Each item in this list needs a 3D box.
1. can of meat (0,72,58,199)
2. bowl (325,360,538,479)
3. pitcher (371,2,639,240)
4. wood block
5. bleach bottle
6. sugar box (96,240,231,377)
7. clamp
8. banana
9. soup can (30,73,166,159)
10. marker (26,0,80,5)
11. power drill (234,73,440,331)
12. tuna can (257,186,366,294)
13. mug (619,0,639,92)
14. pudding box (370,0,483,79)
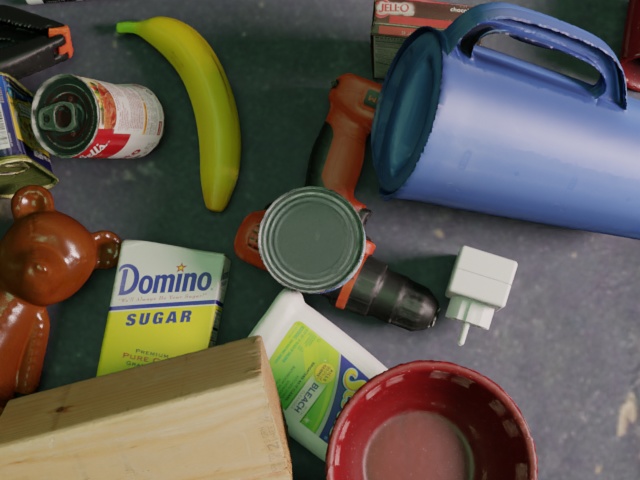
[{"bbox_3d":[-0.271,-0.089,0.916,0.057,0.102,0.084,-15,80,2],"label":"can of meat"},{"bbox_3d":[0.081,0.175,0.819,0.162,0.055,0.162,1,79,-5],"label":"bowl"},{"bbox_3d":[0.173,-0.081,0.831,0.242,0.149,0.145,12,85,-17],"label":"pitcher"},{"bbox_3d":[-0.132,0.151,0.807,0.206,0.091,0.090,-14,107,1],"label":"wood block"},{"bbox_3d":[0.046,0.150,0.881,0.251,0.068,0.102,35,86,5],"label":"bleach bottle"},{"bbox_3d":[-0.137,0.092,0.910,0.093,0.048,0.176,8,85,5],"label":"sugar box"},{"bbox_3d":[-0.328,-0.179,0.948,0.210,0.036,0.164,-8,51,-9],"label":"clamp"},{"bbox_3d":[-0.109,-0.124,0.943,0.070,0.037,0.198,-31,79,22],"label":"banana"},{"bbox_3d":[-0.185,-0.103,0.901,0.069,0.102,0.068,2,94,24],"label":"soup can"},{"bbox_3d":[-0.207,-0.228,0.969,0.121,0.020,0.020,-3,82,4],"label":"marker"},{"bbox_3d":[0.041,-0.033,0.906,0.184,0.057,0.187,23,84,4],"label":"power drill"},{"bbox_3d":[-0.006,0.001,0.862,0.086,0.033,0.086,-1,84,6],"label":"tuna can"},{"bbox_3d":[0.306,-0.171,0.895,0.117,0.093,0.081,16,78,-25],"label":"mug"},{"bbox_3d":[0.088,-0.164,0.891,0.090,0.113,0.039,8,79,5],"label":"pudding box"}]
